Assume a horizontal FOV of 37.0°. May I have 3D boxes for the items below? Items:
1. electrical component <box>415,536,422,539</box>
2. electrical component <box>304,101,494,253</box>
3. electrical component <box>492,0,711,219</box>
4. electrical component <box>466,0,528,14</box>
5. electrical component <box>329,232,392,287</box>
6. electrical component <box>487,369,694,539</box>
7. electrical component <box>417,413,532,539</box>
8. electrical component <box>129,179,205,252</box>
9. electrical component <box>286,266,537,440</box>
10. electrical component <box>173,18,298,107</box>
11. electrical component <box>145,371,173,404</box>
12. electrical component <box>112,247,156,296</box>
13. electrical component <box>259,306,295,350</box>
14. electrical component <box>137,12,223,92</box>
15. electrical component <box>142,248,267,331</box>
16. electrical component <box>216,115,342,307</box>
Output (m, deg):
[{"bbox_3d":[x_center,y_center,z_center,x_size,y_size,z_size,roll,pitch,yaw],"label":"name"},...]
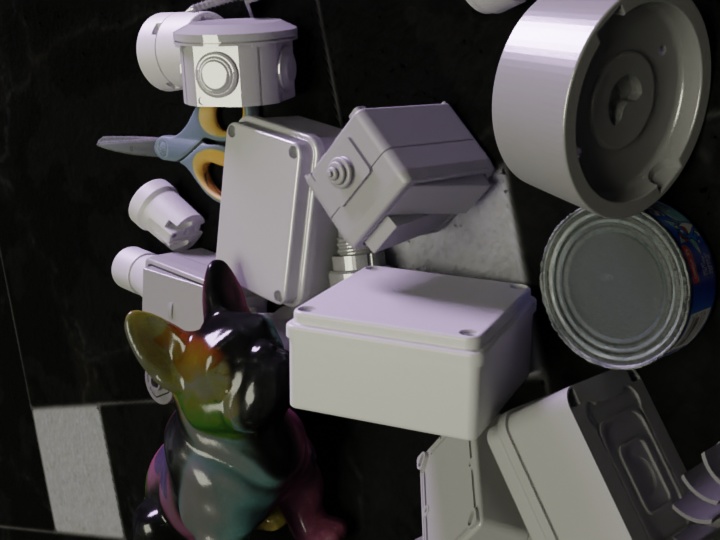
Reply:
[{"bbox_3d":[0.059,0.208,0.643,0.108,0.060,0.108,26,137,27],"label":"electrical component"},{"bbox_3d":[0.021,-0.051,0.608,0.061,0.096,0.061,57,131,19],"label":"electrical component"},{"bbox_3d":[0.110,-0.084,0.512,0.060,0.108,0.108,24,114,46],"label":"electrical component"},{"bbox_3d":[0.082,-0.163,0.562,0.055,0.045,0.045,-16,87,45],"label":"electrical component"},{"bbox_3d":[0.000,0.000,0.678,0.040,0.040,0.078,-1,97,44],"label":"electrical component"},{"bbox_3d":[0.125,0.114,0.554,0.057,0.078,0.113,-34,75,40],"label":"electrical component"},{"bbox_3d":[0.074,0.125,0.607,0.061,0.061,0.096,-55,23,38],"label":"electrical component"},{"bbox_3d":[-0.145,-0.040,0.812,0.046,0.040,0.040,39,123,25],"label":"electrical component"},{"bbox_3d":[0.031,0.042,0.591,0.109,0.109,0.056,7,107,23],"label":"electrical component"},{"bbox_3d":[-0.080,-0.136,0.701,0.080,0.080,0.051,14,113,42],"label":"electrical component"},{"bbox_3d":[-0.126,0.076,0.798,0.044,0.065,0.044,11,106,42],"label":"electrical component"},{"bbox_3d":[-0.164,0.004,0.839,0.065,0.044,0.044,18,111,46],"label":"electrical component"},{"bbox_3d":[-0.040,0.045,0.724,0.081,0.043,0.043,-5,95,45],"label":"electrical component"},{"bbox_3d":[-0.120,-0.154,0.754,0.047,0.055,0.055,5,102,39],"label":"electrical component"},{"bbox_3d":[-0.110,0.027,0.776,0.096,0.061,0.061,18,111,41],"label":"electrical component"},{"bbox_3d":[-0.047,-0.040,0.704,0.078,0.057,0.113,23,114,39],"label":"electrical component"}]
